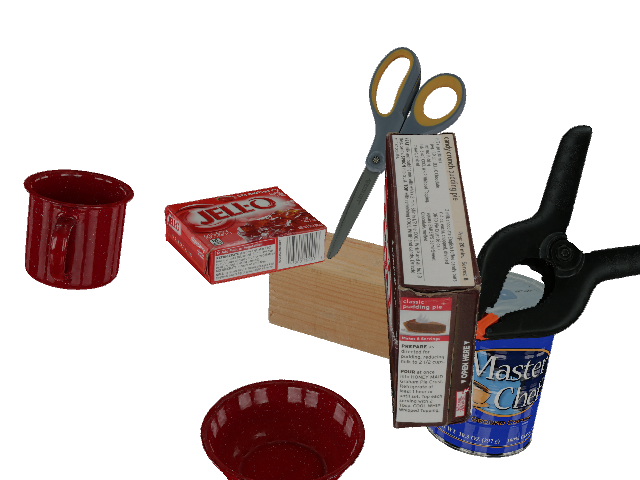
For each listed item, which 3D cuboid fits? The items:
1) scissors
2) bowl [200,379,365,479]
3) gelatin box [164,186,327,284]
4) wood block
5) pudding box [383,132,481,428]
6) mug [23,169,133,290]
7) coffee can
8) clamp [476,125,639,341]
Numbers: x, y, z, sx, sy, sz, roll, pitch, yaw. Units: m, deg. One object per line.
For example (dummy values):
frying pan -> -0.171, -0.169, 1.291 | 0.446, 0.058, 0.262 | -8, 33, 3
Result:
scissors -> 0.070, -0.074, 0.941 | 0.096, 0.202, 0.016 | 8, -12, 15
bowl -> -0.037, 0.208, 1.059 | 0.162, 0.055, 0.162 | 1, 30, -1
gelatin box -> -0.051, -0.006, 0.722 | 0.089, 0.030, 0.073 | -11, 30, -28
wood block -> 0.054, 0.062, 1.159 | 0.206, 0.091, 0.090 | 15, 27, 26
pudding box -> 0.049, 0.016, 0.499 | 0.039, 0.090, 0.113 | -3, 41, 0
mug -> -0.213, -0.004, 0.920 | 0.093, 0.081, 0.117 | 8, 20, -6
coffee can -> 0.155, 0.110, 0.973 | 0.103, 0.140, 0.103 | 6, 23, -3
clamp -> 0.171, 0.015, 0.723 | 0.120, 0.171, 0.039 | 39, -12, 11
